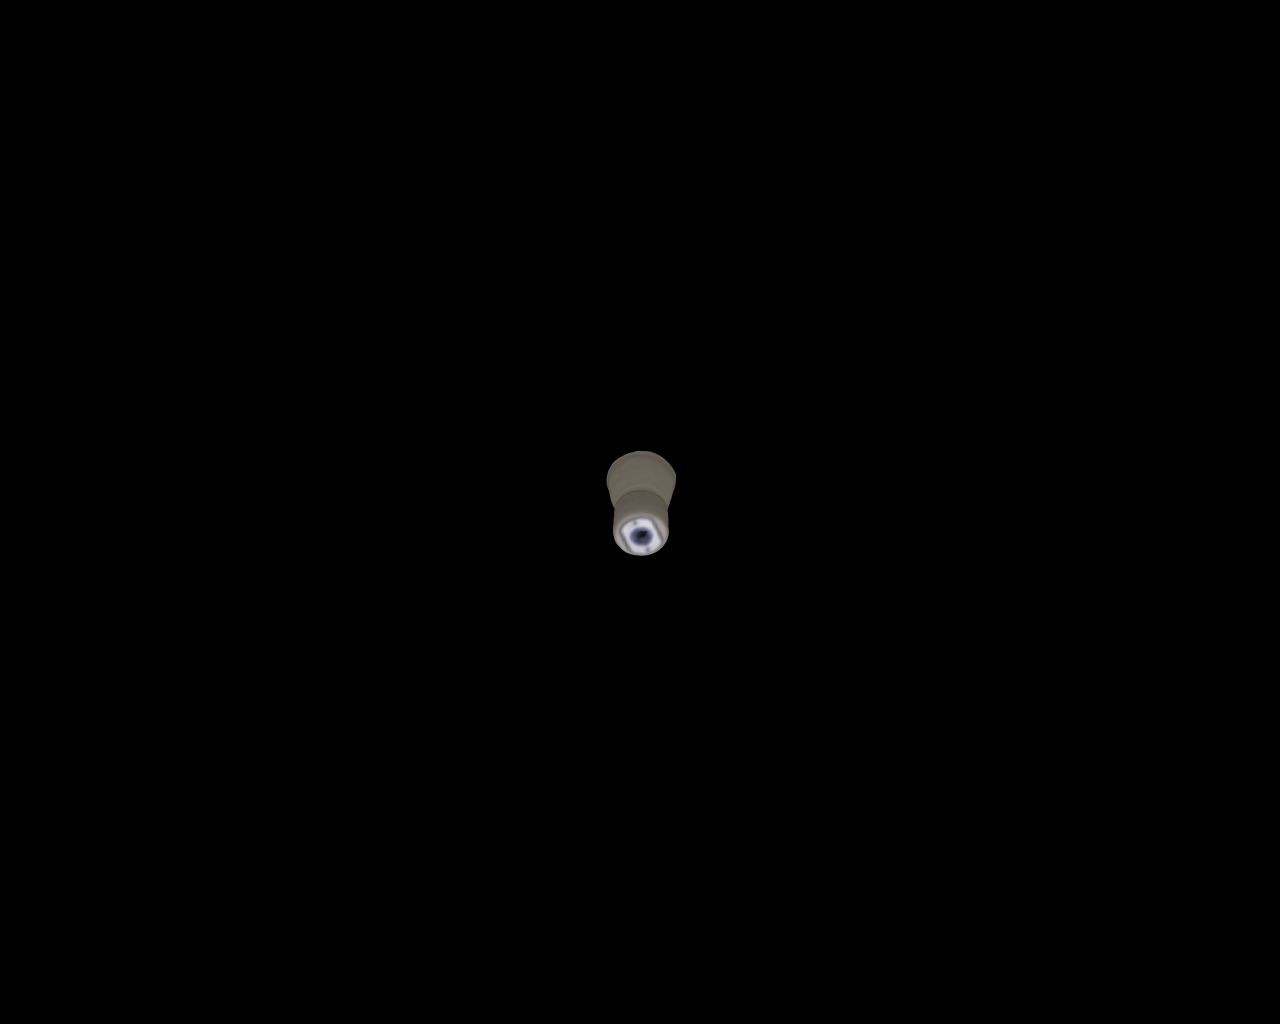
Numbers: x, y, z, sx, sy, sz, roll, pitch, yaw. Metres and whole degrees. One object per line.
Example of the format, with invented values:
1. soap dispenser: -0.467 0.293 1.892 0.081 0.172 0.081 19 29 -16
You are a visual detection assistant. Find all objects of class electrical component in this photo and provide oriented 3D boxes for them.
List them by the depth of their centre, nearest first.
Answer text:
1. electrical component: 0.001 -0.003 0.650 0.044 0.044 0.065 0 34 0
